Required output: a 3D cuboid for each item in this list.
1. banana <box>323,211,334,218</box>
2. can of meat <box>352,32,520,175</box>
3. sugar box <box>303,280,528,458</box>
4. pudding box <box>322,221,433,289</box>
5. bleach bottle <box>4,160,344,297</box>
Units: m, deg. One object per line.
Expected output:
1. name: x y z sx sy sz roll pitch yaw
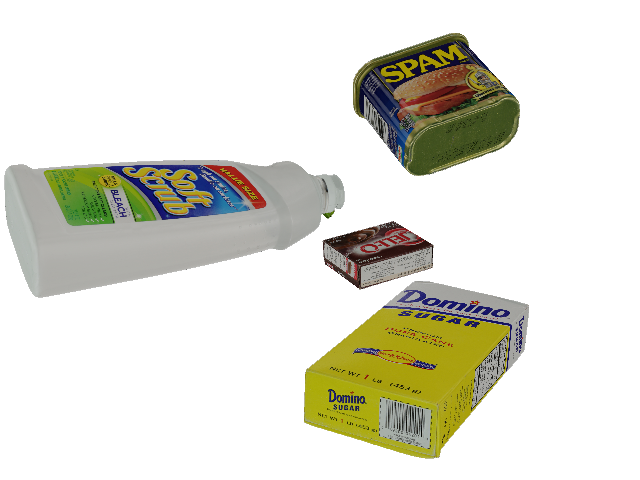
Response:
1. banana: -0.086 -0.030 1.032 0.198 0.069 0.037 -12 18 30
2. can of meat: 0.088 -0.102 0.808 0.102 0.057 0.084 -21 51 -16
3. sugar box: 0.070 0.080 0.725 0.093 0.048 0.176 12 25 25
4. pudding box: 0.073 0.017 1.350 0.113 0.039 0.090 -17 28 -25
5. bleach bottle: -0.103 -0.024 0.810 0.250 0.068 0.103 -10 46 -24
